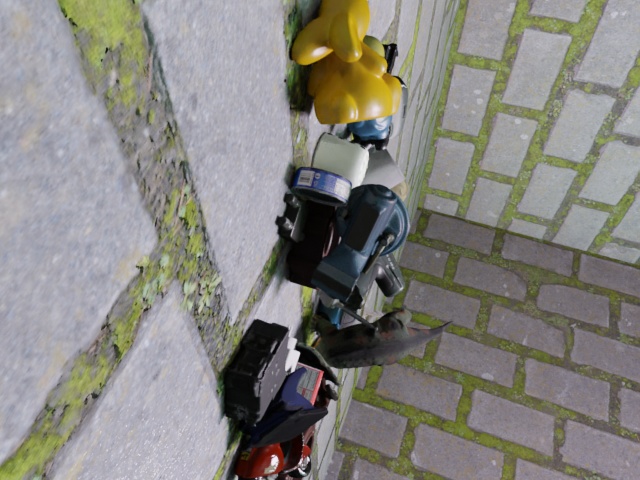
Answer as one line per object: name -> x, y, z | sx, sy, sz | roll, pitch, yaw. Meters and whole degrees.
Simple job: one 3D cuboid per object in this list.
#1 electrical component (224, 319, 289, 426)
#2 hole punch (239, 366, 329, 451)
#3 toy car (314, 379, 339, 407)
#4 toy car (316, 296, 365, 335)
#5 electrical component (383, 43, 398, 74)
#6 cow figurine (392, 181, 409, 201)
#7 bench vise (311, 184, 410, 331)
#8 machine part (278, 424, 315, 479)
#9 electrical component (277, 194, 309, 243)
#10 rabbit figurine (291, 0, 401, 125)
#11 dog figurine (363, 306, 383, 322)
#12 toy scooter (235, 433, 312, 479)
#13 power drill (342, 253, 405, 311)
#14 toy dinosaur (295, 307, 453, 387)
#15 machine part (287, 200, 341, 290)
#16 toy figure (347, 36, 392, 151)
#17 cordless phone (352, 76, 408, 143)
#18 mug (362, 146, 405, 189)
electrical component -> -0.087, 0.186, 0.791 | 0.134, 0.058, 0.114 | -59, 162, -48
hole punch -> -0.067, 0.271, 0.872 | 0.142, 0.092, 0.115 | -39, 154, 25
toy car -> -0.011, 0.331, 1.182 | 0.089, 0.053, 0.202 | -33, -178, 0
toy car -> 0.054, 0.155, 1.263 | 0.109, 0.103, 0.161 | -16, 123, -76
electrical component -> 0.084, -0.276, 0.915 | 0.047, 0.075, 0.119 | 19, 90, -78
cow figurine -> 0.115, -0.065, 1.165 | 0.195, 0.127, 0.085 | -44, 119, -13
bench vise -> 0.075, 0.000, 0.873 | 0.240, 0.129, 0.223 | -43, 148, -62
machine part -> -0.082, 0.476, 1.118 | 0.201, 0.087, 0.201 | -37, 143, -70
electrical component -> -0.037, -0.031, 0.804 | 0.094, 0.021, 0.063 | 46, 60, -67
rabbit figurine -> 0.025, -0.237, 0.690 | 0.162, 0.122, 0.173 | -25, 116, -62
dog figurine -> 0.061, 0.246, 1.459 | 0.172, 0.121, 0.190 | 30, 94, -44
toy scooter -> -0.079, 0.364, 0.960 | 0.183, 0.075, 0.135 | 13, 74, -52
power drill -> 0.090, 0.050, 1.221 | 0.086, 0.232, 0.207 | -28, -174, 38
toy dinosaur -> 0.099, 0.217, 1.103 | 0.192, 0.405, 0.131 | -109, -175, -78
machine part -> -0.002, -0.003, 0.926 | 0.179, 0.056, 0.179 | 14, 90, -78
toy figure -> 0.073, -0.234, 0.863 | 0.089, 0.082, 0.179 | -90, 166, -50
cordless phone -> 0.077, -0.209, 0.988 | 0.184, 0.089, 0.146 | -47, 157, -23
mug -> 0.085, -0.123, 0.974 | 0.109, 0.107, 0.081 | 46, 14, -40
